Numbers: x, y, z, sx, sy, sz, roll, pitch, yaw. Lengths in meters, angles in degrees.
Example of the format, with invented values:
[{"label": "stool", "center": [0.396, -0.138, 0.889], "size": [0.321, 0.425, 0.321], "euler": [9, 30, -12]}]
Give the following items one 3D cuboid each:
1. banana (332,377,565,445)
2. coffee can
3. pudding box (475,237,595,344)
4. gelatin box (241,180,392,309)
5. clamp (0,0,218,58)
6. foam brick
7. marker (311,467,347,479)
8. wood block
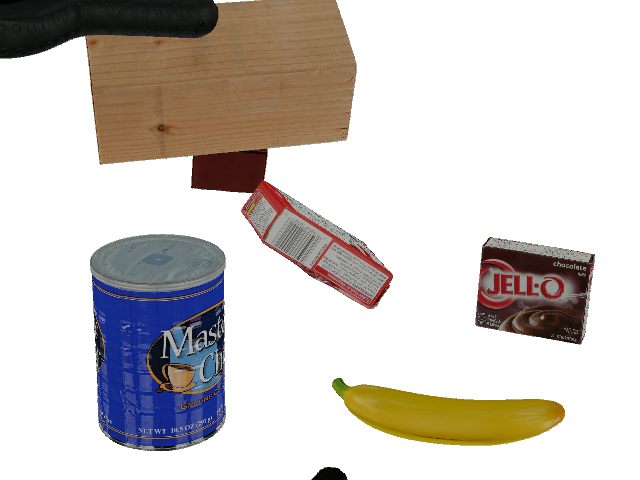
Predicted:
[{"label": "banana", "center": [0.105, 0.140, 0.880], "size": [0.198, 0.037, 0.069], "euler": [8, 29, 4]}, {"label": "coffee can", "center": [-0.126, 0.078, 0.837], "size": [0.103, 0.140, 0.103], "euler": [1, 21, -1]}, {"label": "pudding box", "center": [0.219, 0.050, 1.095], "size": [0.114, 0.090, 0.039], "euler": [8, 22, 17]}, {"label": "gelatin box", "center": [-0.003, 0.002, 0.688], "size": [0.089, 0.030, 0.073], "euler": [33, 6, -21]}, {"label": "clamp", "center": [-0.159, -0.142, 0.625], "size": [0.171, 0.039, 0.120], "euler": [-11, 31, -28]}, {"label": "foam brick", "center": [-0.096, -0.087, 1.138], "size": [0.078, 0.051, 0.053], "euler": [5, 30, -3]}, {"label": "marker", "center": [-0.021, 0.133, 0.471], "size": [0.020, 0.020, 0.120], "euler": [0, 17, 32]}, {"label": "wood block", "center": [-0.083, -0.132, 0.872], "size": [0.206, 0.090, 0.091], "euler": [-6, -37, -11]}]
